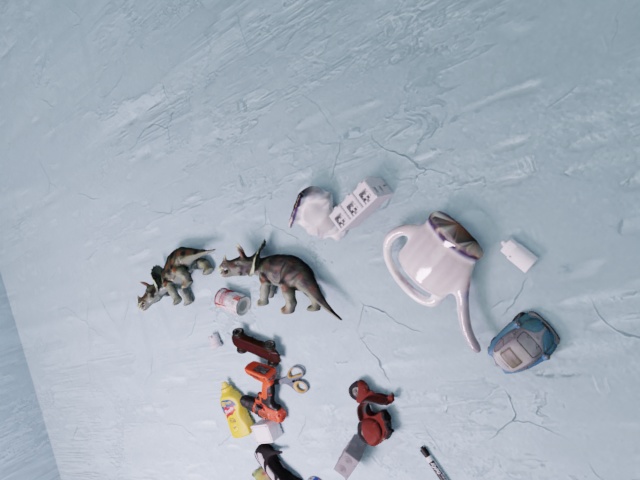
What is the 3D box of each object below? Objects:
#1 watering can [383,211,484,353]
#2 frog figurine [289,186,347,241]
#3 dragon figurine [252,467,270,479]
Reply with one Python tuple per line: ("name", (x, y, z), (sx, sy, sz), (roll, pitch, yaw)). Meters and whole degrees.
("watering can", (0.301, 0.080, 1.219), (0.351, 0.105, 0.220), (46, 121, 20))
("frog figurine", (0.004, -0.072, 1.426), (0.159, 0.124, 0.136), (19, 106, -7))
("dragon figurine", (-0.208, 0.963, 1.783), (0.246, 0.122, 0.404), (33, 116, 46))
